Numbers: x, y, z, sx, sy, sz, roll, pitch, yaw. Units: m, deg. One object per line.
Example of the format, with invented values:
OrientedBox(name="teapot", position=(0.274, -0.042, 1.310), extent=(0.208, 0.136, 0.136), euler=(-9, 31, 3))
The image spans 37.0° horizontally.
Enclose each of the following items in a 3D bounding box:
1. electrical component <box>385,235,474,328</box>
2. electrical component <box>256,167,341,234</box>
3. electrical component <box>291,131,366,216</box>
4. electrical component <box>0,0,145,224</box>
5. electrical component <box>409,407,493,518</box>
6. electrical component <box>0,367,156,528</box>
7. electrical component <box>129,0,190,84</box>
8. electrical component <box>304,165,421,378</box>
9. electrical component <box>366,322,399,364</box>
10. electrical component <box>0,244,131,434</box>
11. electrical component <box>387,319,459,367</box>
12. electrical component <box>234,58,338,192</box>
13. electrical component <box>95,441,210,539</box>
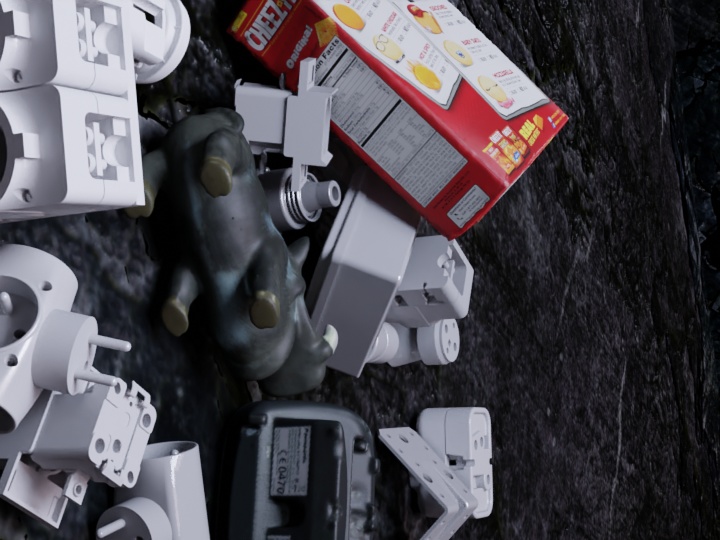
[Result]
OrientedBox(name="electrical component", position=(0.041, 0.011, 0.865), extent=(0.055, 0.089, 0.050), euler=(53, 40, -48))
OrientedBox(name="electrical component", position=(-0.044, -0.049, 0.732), extent=(0.048, 0.062, 0.048), euler=(21, 67, -62))
OrientedBox(name="electrical component", position=(-0.019, -0.073, 0.810), extent=(0.055, 0.048, 0.066), euler=(54, 39, -35))
OrientedBox(name="electrical component", position=(-0.156, -0.099, 0.479), extent=(0.062, 0.089, 0.150), euler=(-4, 89, -64))
OrientedBox(name="electrical component", position=(0.080, 0.170, 0.954), extent=(0.054, 0.059, 0.095), euler=(17, 71, -63))
OrientedBox(name="electrical component", position=(-0.137, 0.079, 0.518), extent=(0.042, 0.064, 0.081), euler=(55, 39, -48))
OrientedBox(name="electrical component", position=(-0.129, -0.133, 0.579), extent=(0.057, 0.058, 0.078), euler=(19, 68, -59))
OrientedBox(name="electrical component", position=(0.000, 0.000, 0.760), extent=(0.108, 0.056, 0.108), euler=(-70, -179, -47))
OrientedBox(name="electrical component", position=(0.005, 0.055, 0.841), extent=(0.065, 0.044, 0.044), euler=(17, 70, -67))
OrientedBox(name="electrical component", position=(-0.146, 0.035, 0.492), extent=(0.044, 0.079, 0.077), euler=(97, 6, -55))
OrientedBox(name="electrical component", position=(0.052, 0.059, 0.919), extent=(0.045, 0.055, 0.045), euler=(20, 68, -62))
OrientedBox(name="electrical component", position=(-0.048, -0.094, 0.683), extent=(0.042, 0.064, 0.081), euler=(-78, 174, -76))
OrientedBox(name="electrical component", position=(-0.114, 0.138, 0.575), extent=(0.079, 0.044, 0.077), euler=(-12, 96, -64))
